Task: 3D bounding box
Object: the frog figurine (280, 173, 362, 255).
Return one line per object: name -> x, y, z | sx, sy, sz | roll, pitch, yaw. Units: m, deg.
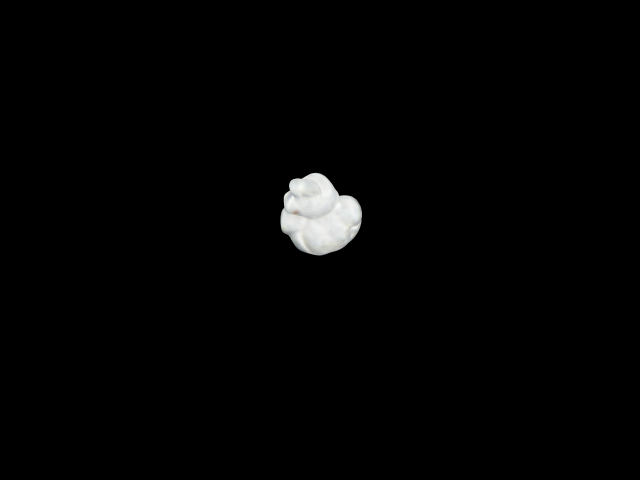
frog figurine -> 0.003, -0.043, 0.850 | 0.137, 0.124, 0.157 | 0, -14, 0
